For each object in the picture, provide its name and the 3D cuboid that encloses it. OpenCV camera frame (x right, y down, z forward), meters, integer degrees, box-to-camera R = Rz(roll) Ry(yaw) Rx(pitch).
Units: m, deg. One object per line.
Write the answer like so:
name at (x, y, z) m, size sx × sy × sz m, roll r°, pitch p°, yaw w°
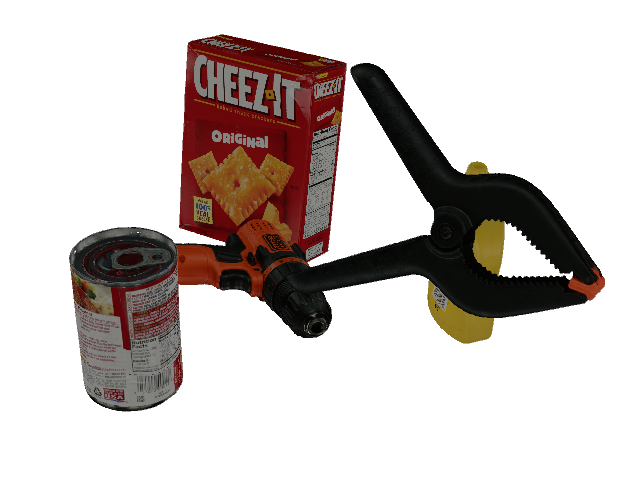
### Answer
soup can at (-0.124, 0.052, 0.696) m, size 0.068 × 0.102 × 0.068 m, roll 1°, pitch 31°, yaw -1°
power drill at (-0.097, 0.038, 0.954) m, size 0.187 × 0.057 × 0.185 m, roll -2°, pitch 24°, yaw -21°
mustard bottle at (0.150, 0.005, 1.093) m, size 0.058 × 0.192 × 0.096 m, roll -10°, pitch 37°, yaw -15°
cracker box at (-0.067, -0.097, 1.141) m, size 0.164 × 0.214 × 0.072 m, roll 18°, pitch 26°, yaw 27°
clamp at (0.084, -0.018, 0.694) m, size 0.210 × 0.165 × 0.036 m, roll 17°, pitch 16°, yaw 22°
